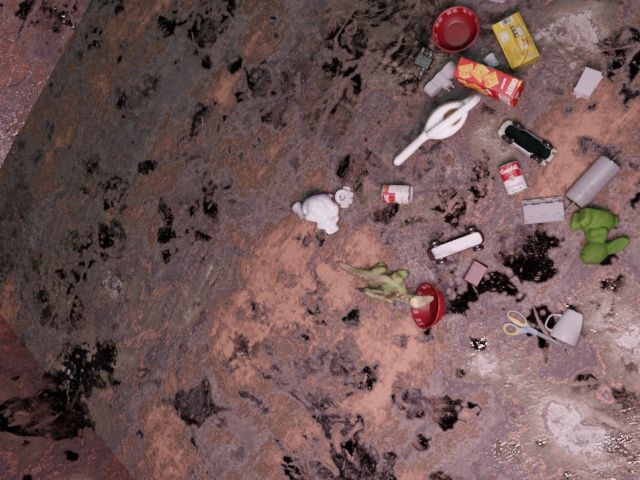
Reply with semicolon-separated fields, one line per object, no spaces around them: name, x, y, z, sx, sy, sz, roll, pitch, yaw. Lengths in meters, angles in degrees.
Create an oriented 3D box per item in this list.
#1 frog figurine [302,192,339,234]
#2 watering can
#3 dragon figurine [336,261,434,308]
frog figurine;0.006;-0.099;1.965;0.137;0.121;0.161;-14;74;1
watering can;0.394;-0.384;1.761;0.344;0.227;0.103;-37;97;18
dragon figurine;0.202;0.155;1.817;0.412;0.243;0.121;15;98;22
